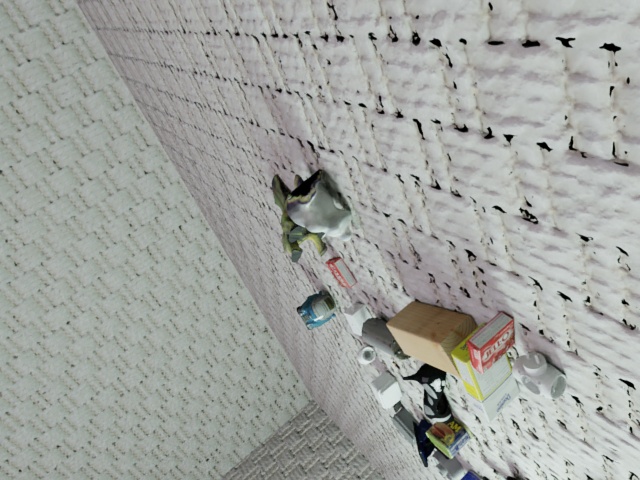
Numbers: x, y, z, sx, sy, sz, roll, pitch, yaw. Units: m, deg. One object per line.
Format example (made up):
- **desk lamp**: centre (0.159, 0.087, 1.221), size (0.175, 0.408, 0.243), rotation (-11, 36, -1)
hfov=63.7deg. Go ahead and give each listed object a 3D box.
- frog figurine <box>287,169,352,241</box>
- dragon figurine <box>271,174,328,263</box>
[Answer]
- **frog figurine**: centre (0.004, -0.060, 1.184), size (0.157, 0.122, 0.140), rotation (52, -162, -25)
- **dragon figurine**: centre (-0.086, -0.084, 1.418), size (0.247, 0.123, 0.400), rotation (51, 156, 38)
